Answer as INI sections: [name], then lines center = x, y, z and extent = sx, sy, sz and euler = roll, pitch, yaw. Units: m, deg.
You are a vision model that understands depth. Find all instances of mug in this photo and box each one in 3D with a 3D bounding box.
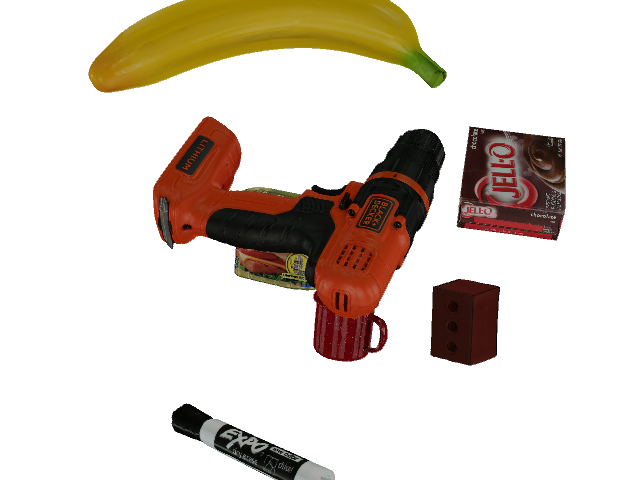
[mug]
center = 0.043, 0.121, 1.501
extent = 0.117, 0.081, 0.093
euler = 17, 23, 29

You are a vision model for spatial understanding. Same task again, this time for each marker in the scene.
[marker]
center = -0.043, 0.122, 0.626
extent = 0.121, 0.020, 0.020
euler = 16, 10, 38

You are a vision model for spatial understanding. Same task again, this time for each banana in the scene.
[banana]
center = -0.030, -0.115, 0.596
extent = 0.197, 0.069, 0.037
euler = -4, -43, -10

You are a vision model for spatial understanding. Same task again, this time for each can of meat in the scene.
[can of meat]
center = -0.037, -0.001, 1.072
extent = 0.102, 0.084, 0.057
euler = 12, 18, 23

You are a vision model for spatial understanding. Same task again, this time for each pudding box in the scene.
[pudding box]
center = 0.172, -0.053, 0.958
extent = 0.090, 0.039, 0.113
euler = 8, 40, 6

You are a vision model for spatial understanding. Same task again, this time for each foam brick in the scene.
[foam brick]
center = 0.150, 0.084, 1.112
extent = 0.053, 0.078, 0.051
euler = 10, 16, 40

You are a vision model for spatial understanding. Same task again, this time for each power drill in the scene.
[power drill]
center = -0.014, -0.036, 0.788
extent = 0.188, 0.057, 0.184
euler = 14, 45, 17
